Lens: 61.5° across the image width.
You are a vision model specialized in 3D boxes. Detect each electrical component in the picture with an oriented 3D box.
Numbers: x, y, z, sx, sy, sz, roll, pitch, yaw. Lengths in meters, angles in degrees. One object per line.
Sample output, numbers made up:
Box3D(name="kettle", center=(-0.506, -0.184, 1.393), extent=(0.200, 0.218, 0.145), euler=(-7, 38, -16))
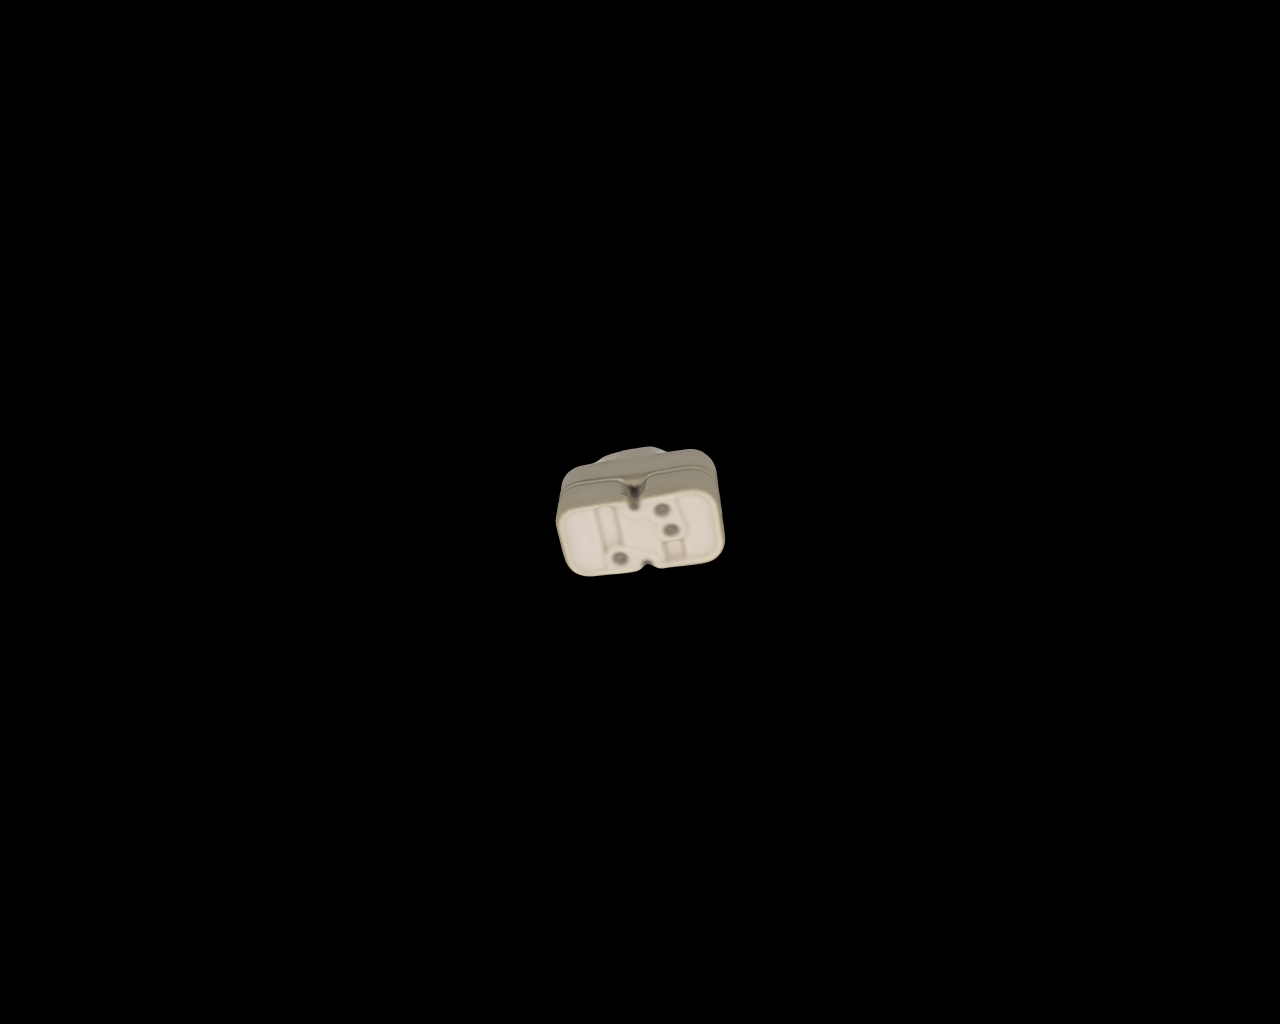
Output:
Box3D(name="electrical component", center=(0.001, -0.003, 0.650), extent=(0.095, 0.053, 0.059), euler=(-8, 34, 5))
